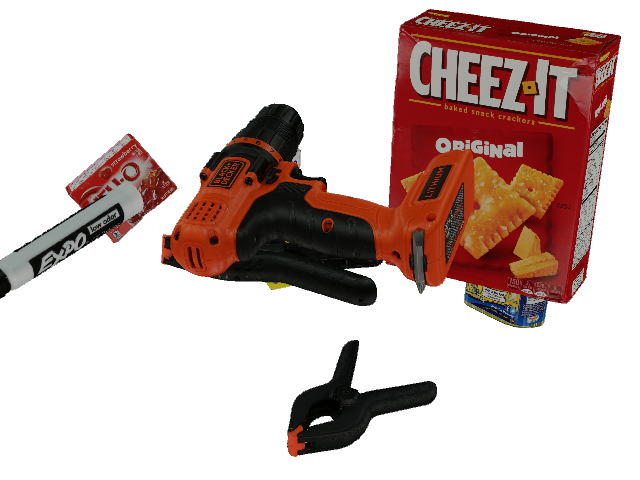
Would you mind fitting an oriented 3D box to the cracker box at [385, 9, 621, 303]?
[{"bbox_3d":[0.143,-0.068,0.873,0.164,0.214,0.072,14,28,24],"label":"cracker box"}]

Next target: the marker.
[{"bbox_3d":[-0.143,0.004,0.566,0.020,0.020,0.120,0,29,45],"label":"marker"}]

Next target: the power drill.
[{"bbox_3d":[0.009,-0.035,0.747,0.188,0.057,0.184,6,41,19],"label":"power drill"}]

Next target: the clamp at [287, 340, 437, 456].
[{"bbox_3d":[0.022,0.161,1.101,0.171,0.039,0.120,-21,33,-33],"label":"clamp"}]

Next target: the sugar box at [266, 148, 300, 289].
[{"bbox_3d":[-0.057,-0.039,1.296,0.048,0.176,0.093,-11,26,-18],"label":"sugar box"}]

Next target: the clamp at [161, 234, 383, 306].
[{"bbox_3d":[-0.040,0.021,0.960,0.210,0.036,0.164,5,11,-2],"label":"clamp"}]

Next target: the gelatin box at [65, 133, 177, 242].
[{"bbox_3d":[-0.205,-0.054,1.099,0.089,0.073,0.030,-42,28,-4],"label":"gelatin box"}]

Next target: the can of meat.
[{"bbox_3d":[0.209,0.042,1.186,0.057,0.084,0.102,-9,23,-36],"label":"can of meat"}]
